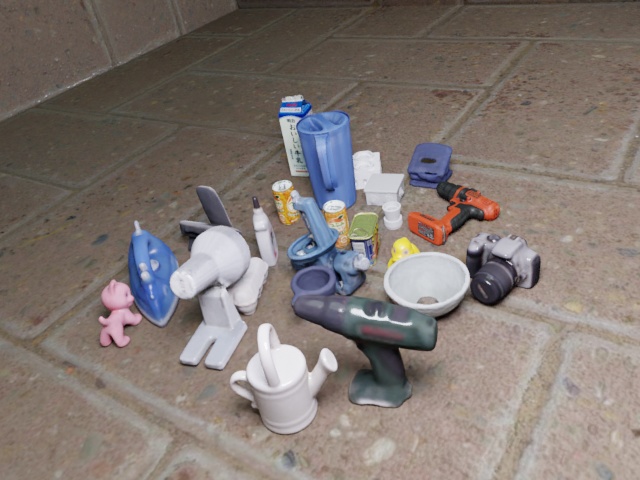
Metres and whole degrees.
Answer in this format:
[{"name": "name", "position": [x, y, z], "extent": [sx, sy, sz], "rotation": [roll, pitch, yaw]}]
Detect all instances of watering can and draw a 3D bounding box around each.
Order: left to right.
[{"name": "watering can", "position": [-0.062, 0.217, 0.941], "extent": [0.173, 0.194, 0.100], "rotation": [-21, 36, -13]}]

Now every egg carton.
[{"name": "egg carton", "position": [-0.174, 0.099, 1.251], "extent": [0.107, 0.069, 0.150], "rotation": [-3, 36, 12]}]

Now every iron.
[{"name": "iron", "position": [-0.386, 0.068, 1.294], "extent": [0.119, 0.142, 0.257], "rotation": [-19, 35, -10]}]

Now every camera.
[{"name": "camera", "position": [0.344, 0.052, 1.136], "extent": [0.142, 0.101, 0.137], "rotation": [23, 47, 39]}]

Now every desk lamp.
[{"name": "desk lamp", "position": [-0.212, 0.106, 1.125], "extent": [0.117, 0.214, 0.203], "rotation": [2, 37, 19]}]

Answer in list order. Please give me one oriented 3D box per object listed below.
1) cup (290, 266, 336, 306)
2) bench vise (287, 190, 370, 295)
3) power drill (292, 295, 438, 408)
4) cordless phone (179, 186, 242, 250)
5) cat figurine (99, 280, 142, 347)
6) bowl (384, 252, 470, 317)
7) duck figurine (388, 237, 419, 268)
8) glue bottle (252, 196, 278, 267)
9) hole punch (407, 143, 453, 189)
[{"name": "cup", "position": [-0.013, 0.121, 1.149], "extent": [0.091, 0.095, 0.118], "rotation": [13, 42, 31]}, {"name": "bench vise", "position": [0.016, -0.003, 1.206], "extent": [0.206, 0.220, 0.122], "rotation": [5, 38, 23]}, {"name": "power drill", "position": [0.079, 0.178, 0.941], "extent": [0.229, 0.209, 0.075], "rotation": [0, 36, 16]}, {"name": "cordless phone", "position": [-0.283, -0.061, 1.407], "extent": [0.147, 0.185, 0.094], "rotation": [7, 39, 25]}, {"name": "cat figurine", "position": [-0.437, 0.145, 1.220], "extent": [0.067, 0.118, 0.128], "rotation": [-4, 35, 11]}, {"name": "bowl", "position": [0.211, 0.100, 1.130], "extent": [0.167, 0.075, 0.167], "rotation": [-8, 35, 6]}, {"name": "duck figurine", "position": [0.180, 0.034, 1.223], "extent": [0.077, 0.086, 0.105], "rotation": [8, 39, 26]}, {"name": "glue bottle", "position": [-0.132, -0.025, 1.322], "extent": [0.037, 0.173, 0.078], "rotation": [-10, 35, 3]}, {"name": "hole punch", "position": [0.292, -0.197, 1.512], "extent": [0.108, 0.091, 0.101], "rotation": [10, 40, 28]}]
